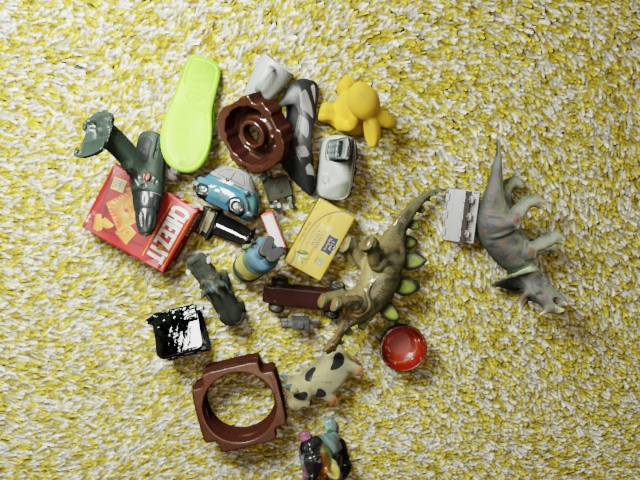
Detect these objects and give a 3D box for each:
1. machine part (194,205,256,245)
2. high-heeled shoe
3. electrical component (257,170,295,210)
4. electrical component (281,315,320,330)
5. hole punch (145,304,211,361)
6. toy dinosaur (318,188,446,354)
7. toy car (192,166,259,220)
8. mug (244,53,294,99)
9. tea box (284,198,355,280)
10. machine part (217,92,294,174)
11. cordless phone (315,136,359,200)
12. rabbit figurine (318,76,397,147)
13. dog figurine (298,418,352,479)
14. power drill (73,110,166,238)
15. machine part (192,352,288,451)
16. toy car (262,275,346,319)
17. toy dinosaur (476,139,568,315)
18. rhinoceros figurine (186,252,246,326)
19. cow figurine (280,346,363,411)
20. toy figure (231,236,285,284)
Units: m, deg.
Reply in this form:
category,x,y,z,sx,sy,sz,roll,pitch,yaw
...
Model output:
category,x,y,z,sx,sy,sz,roll,pitch,yaw
machine part,-0.220,-0.025,1.248,0.139,0.039,0.084,19,86,7
high-heeled shoe,-0.029,-0.240,1.241,0.145,0.086,0.248,-36,118,-30
electrical component,-0.104,-0.115,1.246,0.078,0.045,0.102,-11,96,-1
electrical component,-0.046,0.196,1.273,0.094,0.063,0.021,1,96,-5
hole punch,-0.323,0.219,1.258,0.142,0.092,0.116,-15,68,0
toy dinosaur,0.140,0.060,1.230,0.198,0.105,0.471,30,89,-32
toy car,-0.200,-0.113,1.216,0.162,0.109,0.103,28,87,2
mug,-0.121,-0.347,1.195,0.081,0.110,0.107,34,107,-11
tea box,-0.003,-0.004,1.253,0.098,0.068,0.169,27,93,-6
machine part,-0.140,-0.235,1.183,0.180,0.056,0.179,17,124,26
cordless phone,0.048,-0.158,1.182,0.089,0.184,0.146,7,95,-9
rabbit figurine,0.084,-0.280,1.173,0.122,0.173,0.162,-43,93,-10
dog figurine,0.009,0.521,1.235,0.108,0.219,0.191,-20,96,2
power drill,-0.388,-0.145,1.085,0.086,0.207,0.232,-11,61,26
machine part,-0.189,0.380,1.274,0.201,0.087,0.201,-13,95,-3
toy car,-0.034,0.133,1.273,0.202,0.053,0.089,6,112,-5
toy dinosaur,0.442,-0.015,1.261,0.192,0.131,0.404,-32,91,0
rhinoceros figurine,-0.241,0.115,1.230,0.073,0.112,0.190,-28,105,2
cow figurine,-0.007,0.331,1.281,0.127,0.085,0.195,42,95,-13
toy figure,-0.144,0.044,1.200,0.089,0.180,0.082,-21,86,-27
